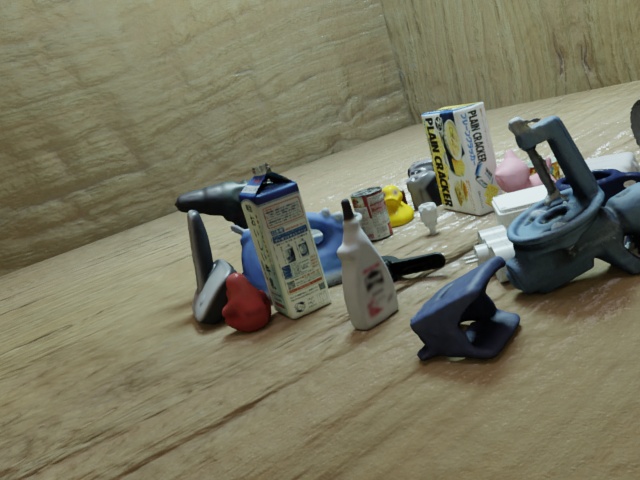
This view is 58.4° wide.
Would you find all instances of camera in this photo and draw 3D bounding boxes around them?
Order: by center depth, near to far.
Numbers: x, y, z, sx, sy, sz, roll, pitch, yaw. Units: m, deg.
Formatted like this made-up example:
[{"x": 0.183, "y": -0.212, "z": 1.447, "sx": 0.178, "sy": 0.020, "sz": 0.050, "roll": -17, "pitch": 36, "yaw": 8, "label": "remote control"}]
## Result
[{"x": 0.281, "y": -0.145, "z": 1.364, "sx": 0.136, "sy": 0.101, "sz": 0.143, "roll": -12, "pitch": 14, "yaw": 19, "label": "camera"}]

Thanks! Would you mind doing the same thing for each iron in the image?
[{"x": -0.028, "y": 0.011, "z": 1.008, "sx": 0.258, "sy": 0.141, "sz": 0.118, "roll": -16, "pitch": 13, "yaw": 4, "label": "iron"}]

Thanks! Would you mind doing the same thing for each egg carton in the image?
[{"x": 0.495, "y": -0.103, "z": 0.992, "sx": 0.107, "sy": 0.069, "sz": 0.151, "roll": -8, "pitch": 16, "yaw": 33, "label": "egg carton"}]

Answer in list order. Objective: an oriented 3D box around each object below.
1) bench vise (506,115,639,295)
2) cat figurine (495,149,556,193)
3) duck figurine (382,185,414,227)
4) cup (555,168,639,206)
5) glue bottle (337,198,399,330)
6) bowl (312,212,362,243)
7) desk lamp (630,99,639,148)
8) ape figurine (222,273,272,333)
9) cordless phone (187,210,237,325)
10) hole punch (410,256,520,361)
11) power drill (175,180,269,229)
[{"x": 0.312, "y": -0.058, "z": 0.699, "sx": 0.207, "sy": 0.220, "sz": 0.121, "roll": -20, "pitch": 14, "yaw": -12, "label": "bench vise"}, {"x": 0.386, "y": -0.117, "z": 1.081, "sx": 0.128, "sy": 0.118, "sz": 0.067, "roll": -18, "pitch": 13, "yaw": -6, "label": "cat figurine"}, {"x": 0.165, "y": -0.082, "z": 1.278, "sx": 0.077, "sy": 0.086, "sz": 0.105, "roll": -12, "pitch": 14, "yaw": 17, "label": "duck figurine"}, {"x": 0.405, "y": -0.049, "z": 0.824, "sx": 0.117, "sy": 0.095, "sz": 0.092, "roll": -8, "pitch": 16, "yaw": 34, "label": "cup"}, {"x": 0.054, "y": 0.028, "z": 0.764, "sx": 0.037, "sy": 0.173, "sz": 0.078, "roll": -3, "pitch": 19, "yaw": 45, "label": "glue bottle"}, {"x": 0.010, "y": 0.004, "z": 1.136, "sx": 0.167, "sy": 0.075, "sz": 0.167, "roll": -16, "pitch": 13, "yaw": 4, "label": "bowl"}, {"x": 0.497, "y": -0.107, "z": 0.685, "sx": 0.203, "sy": 0.214, "sz": 0.118, "roll": -17, "pitch": 13, "yaw": -3, "label": "desk lamp"}, {"x": -0.117, "y": 0.093, "z": 0.887, "sx": 0.078, "sy": 0.092, "sz": 0.076, "roll": -20, "pitch": 14, "yaw": -16, "label": "ape figurine"}, {"x": -0.197, "y": 0.043, "z": 0.984, "sx": 0.094, "sy": 0.185, "sz": 0.147, "roll": -21, "pitch": 14, "yaw": -18, "label": "cordless phone"}, {"x": 0.154, "y": 0.074, "z": 0.633, "sx": 0.100, "sy": 0.091, "sz": 0.109, "roll": -6, "pitch": 17, "yaw": 38, "label": "hole punch"}, {"x": -0.147, "y": -0.021, "z": 1.138, "sx": 0.230, "sy": 0.208, "sz": 0.075, "roll": -20, "pitch": 14, "yaw": -14, "label": "power drill"}]
